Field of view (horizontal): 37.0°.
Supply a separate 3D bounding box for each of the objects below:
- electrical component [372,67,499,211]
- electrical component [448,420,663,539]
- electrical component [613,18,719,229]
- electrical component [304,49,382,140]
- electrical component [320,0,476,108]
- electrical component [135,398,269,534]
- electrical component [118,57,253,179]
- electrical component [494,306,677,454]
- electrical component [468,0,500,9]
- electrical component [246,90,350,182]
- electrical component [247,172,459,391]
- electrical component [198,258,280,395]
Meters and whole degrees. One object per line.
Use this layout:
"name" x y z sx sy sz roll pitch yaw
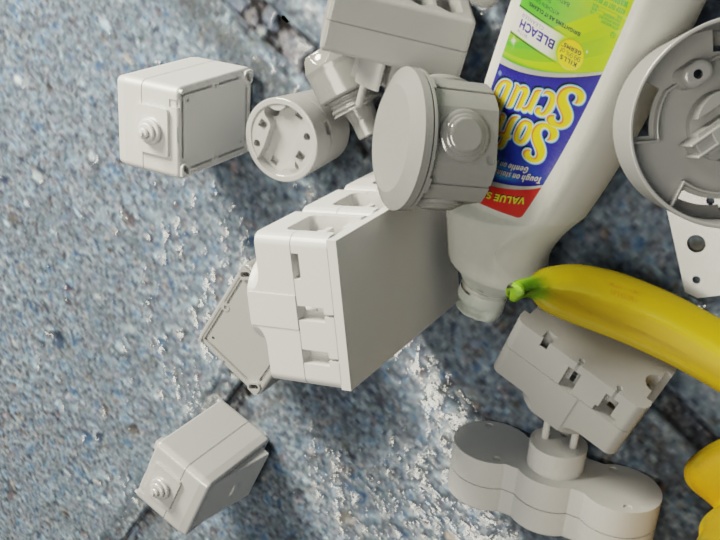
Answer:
"electrical component" 0.041 -0.072 0.606 0.080 0.051 0.080 -177 90 -71
"electrical component" 0.125 0.125 0.689 0.138 0.052 0.073 17 116 25
"electrical component" 0.174 -0.070 0.514 0.099 0.064 0.099 -1 97 -5
"electrical component" -0.006 -0.114 0.682 0.043 0.043 0.062 -22 97 35
"electrical component" 0.017 -0.129 0.639 0.083 0.047 0.075 12 120 -6
"electrical component" -0.122 0.155 0.823 0.061 0.096 0.061 36 123 15
"electrical component" -0.124 -0.103 0.725 0.061 0.096 0.061 16 116 26
"electrical component" 0.134 0.061 0.652 0.089 0.050 0.055 37 137 17
"electrical component" 0.082 -0.182 0.603 0.078 0.040 0.040 -39 86 36
"electrical component" -0.039 -0.090 0.708 0.055 0.047 0.055 12 114 28
"electrical component" 0.000 0.000 0.656 0.062 0.150 0.089 5 111 29
"electrical component" -0.064 0.037 0.764 0.062 0.061 0.096 42 124 10
